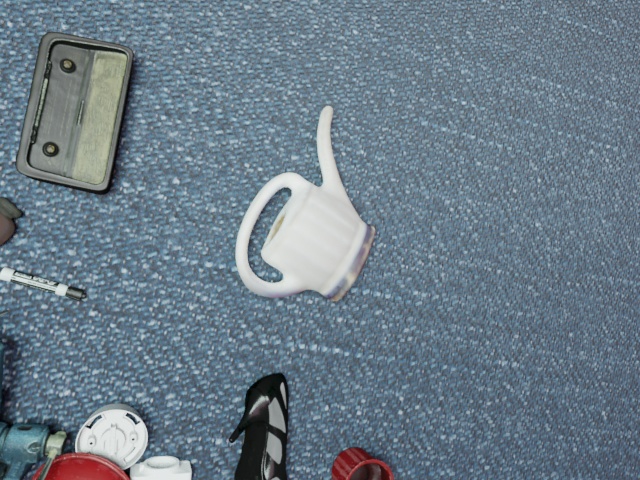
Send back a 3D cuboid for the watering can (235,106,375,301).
[{"bbox_3d":[0.003,-0.045,0.890,0.223,0.103,0.351,34,76,-15],"label":"watering can"}]
